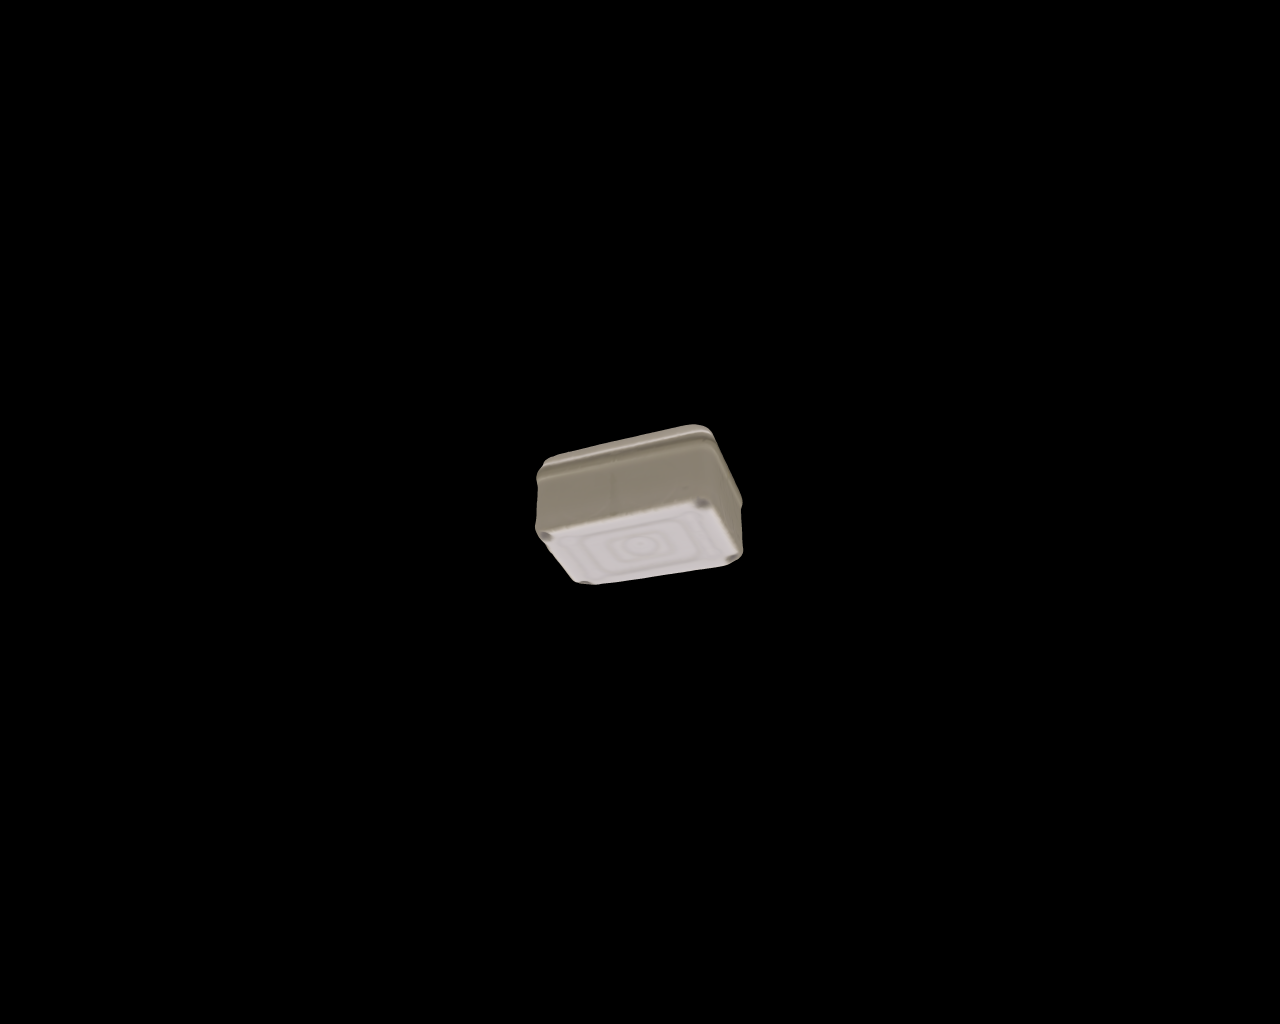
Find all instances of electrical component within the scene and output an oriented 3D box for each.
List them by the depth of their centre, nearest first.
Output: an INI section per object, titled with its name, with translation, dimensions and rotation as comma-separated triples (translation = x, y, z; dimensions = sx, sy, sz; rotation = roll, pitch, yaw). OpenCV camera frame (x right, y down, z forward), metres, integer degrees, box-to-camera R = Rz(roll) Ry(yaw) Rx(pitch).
[electrical component]
translation = 0.001, -0.003, 0.650
dimensions = 0.113, 0.057, 0.078
rotation = -11, -35, 16
